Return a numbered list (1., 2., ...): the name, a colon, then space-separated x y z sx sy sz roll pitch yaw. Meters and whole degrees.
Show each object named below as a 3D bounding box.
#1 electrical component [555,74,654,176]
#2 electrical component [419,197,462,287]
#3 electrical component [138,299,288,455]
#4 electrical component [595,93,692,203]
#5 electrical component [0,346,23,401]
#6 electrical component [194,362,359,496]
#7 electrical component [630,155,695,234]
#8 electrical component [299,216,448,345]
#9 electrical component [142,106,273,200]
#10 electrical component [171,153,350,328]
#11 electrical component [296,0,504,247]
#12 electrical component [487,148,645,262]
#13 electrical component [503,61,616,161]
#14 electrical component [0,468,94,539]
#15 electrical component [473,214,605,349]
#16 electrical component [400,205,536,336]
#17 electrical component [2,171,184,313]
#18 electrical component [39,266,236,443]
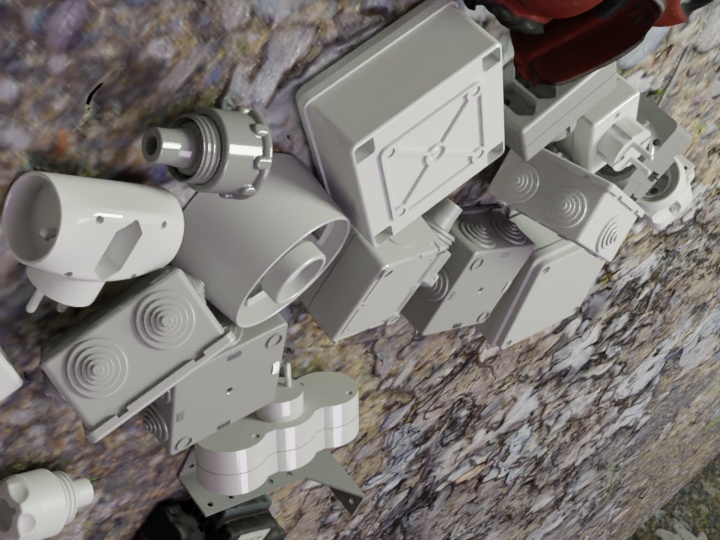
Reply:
1. electrical component: 0.188 -0.099 0.797 0.047 0.076 0.065 -37 152 -12
2. electrical component: 0.047 -0.023 0.756 0.062 0.048 0.048 -53 152 4
3. electrical component: -0.096 0.061 0.683 0.100 0.048 0.099 -26 147 -32
4. electrical component: 0.216 -0.093 0.871 0.089 0.050 0.056 -51 152 16
5. electrical component: -0.213 0.042 0.497 0.076 0.047 0.083 -36 152 -13
6. electrical component: -0.059 0.103 0.787 0.138 0.052 0.073 -21 122 -37
7. electrical component: 0.259 -0.074 0.951 0.078 0.058 0.057 -45 156 3
8. electrical component: 0.000 0.000 0.714 0.062 0.061 0.096 -18 152 -42
9. electrical component: -0.078 -0.060 0.535 0.062 0.048 0.048 0 131 -45
10. electrical component: -0.056 -0.016 0.632 0.099 0.064 0.099 -42 166 -12
11. electrical component: 0.027 -0.084 0.626 0.109 0.056 0.108 -37 152 -12
12. electrical component: 0.151 -0.051 0.796 0.048 0.100 0.100 -60 150 6
13. electrical component: 0.128 -0.112 0.730 0.083 0.047 0.075 -40 153 -6
14. electrical component: -0.196 0.145 0.671 0.062 0.043 0.043 -7 136 -51
15. electrical component: 0.151 0.000 0.912 0.109 0.056 0.108 -22 146 -35
16. electrical component: 0.077 0.001 0.823 0.100 0.048 0.099 -8 137 -48
17. electrical component: -0.138 -0.009 0.527 0.077 0.043 0.079 3 128 -55
18. electrical component: -0.122 0.040 0.572 0.100 0.048 0.100 -36 -169 -13
